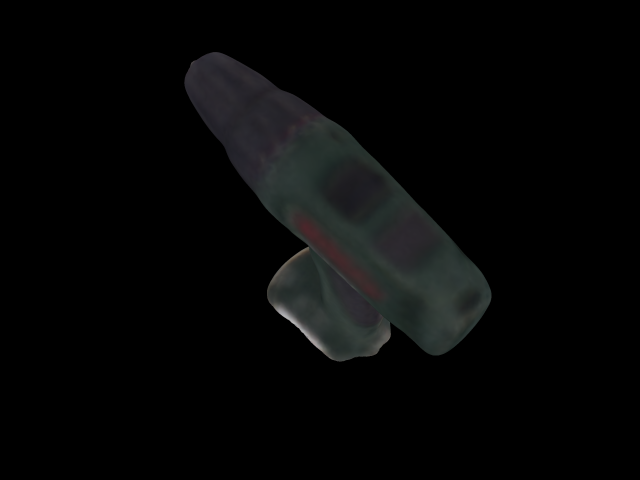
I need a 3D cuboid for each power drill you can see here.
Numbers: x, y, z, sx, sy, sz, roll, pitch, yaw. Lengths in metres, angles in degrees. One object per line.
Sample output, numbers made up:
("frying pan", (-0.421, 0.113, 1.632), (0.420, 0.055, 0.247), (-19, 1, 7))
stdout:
("power drill", (0.004, 0.001, 0.400), (0.229, 0.208, 0.076), (38, 69, 19))
